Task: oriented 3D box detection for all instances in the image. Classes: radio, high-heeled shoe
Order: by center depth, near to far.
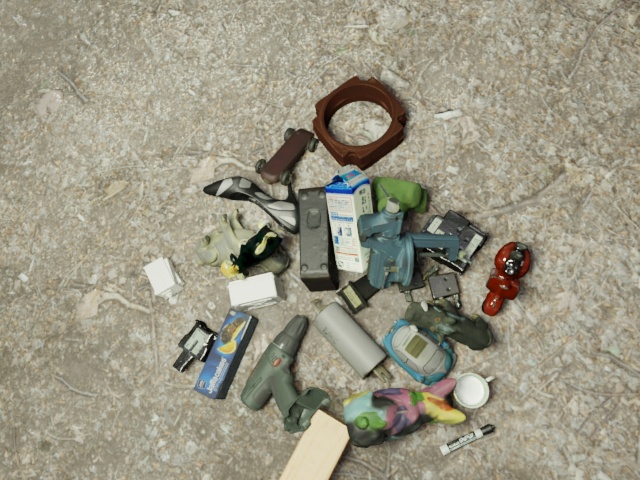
[{"bbox_3d":[-0.003,-0.004,1.241,0.073,0.131,0.229,-6,72,9],"label":"radio"},{"bbox_3d":[-0.162,-0.076,1.312,0.249,0.086,0.145,-3,72,2],"label":"high-heeled shoe"}]

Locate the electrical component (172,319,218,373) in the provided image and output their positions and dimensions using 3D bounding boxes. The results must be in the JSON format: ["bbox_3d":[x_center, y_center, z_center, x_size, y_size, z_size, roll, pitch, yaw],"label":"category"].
[{"bbox_3d":[-0.289,0.253,1.252,0.075,0.047,0.119,28,80,16],"label":"electrical component"}]

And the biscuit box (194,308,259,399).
[{"bbox_3d":[-0.213,0.261,1.231,0.059,0.062,0.202,19,77,15],"label":"biscuit box"}]

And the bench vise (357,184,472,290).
[{"bbox_3d":[0.197,0.008,1.147,0.241,0.129,0.223,2,112,-3],"label":"bench vise"}]

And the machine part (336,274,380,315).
[{"bbox_3d":[0.112,0.106,1.241,0.139,0.039,0.084,-39,64,-2],"label":"machine part"}]

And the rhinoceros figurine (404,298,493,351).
[{"bbox_3d":[0.268,0.181,1.132,0.190,0.112,0.073,23,110,-7],"label":"rhinoceros figurine"}]

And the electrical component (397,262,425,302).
[{"bbox_3d":[0.210,0.094,1.235,0.063,0.021,0.094,-13,71,4],"label":"electrical component"}]

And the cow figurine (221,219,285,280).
[{"bbox_3d":[-0.153,0.034,1.182,0.167,0.098,0.068,-44,103,9],"label":"cow figurine"}]

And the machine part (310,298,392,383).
[{"bbox_3d":[0.065,0.221,1.191,0.079,0.079,0.243,-43,73,-5],"label":"machine part"}]

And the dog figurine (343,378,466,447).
[{"bbox_3d":[0.176,0.344,1.089,0.219,0.191,0.108,-19,68,18],"label":"dog figurine"}]

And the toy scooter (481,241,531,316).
[{"bbox_3d":[0.402,0.074,1.152,0.075,0.135,0.184,24,77,16],"label":"toy scooter"}]

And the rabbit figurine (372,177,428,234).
[{"bbox_3d":[0.155,-0.056,1.245,0.159,0.121,0.170,15,91,17],"label":"rabbit figurine"}]

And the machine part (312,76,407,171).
[{"bbox_3d":[0.097,-0.292,1.338,0.201,0.087,0.201,-36,73,-3],"label":"machine part"}]

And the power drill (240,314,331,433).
[{"bbox_3d":[-0.066,0.291,1.151,0.232,0.086,0.208,-51,43,-2],"label":"power drill"}]

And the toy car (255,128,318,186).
[{"bbox_3d":[-0.080,-0.207,1.339,0.089,0.053,0.202,22,53,16],"label":"toy car"}]

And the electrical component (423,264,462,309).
[{"bbox_3d":[0.273,0.106,1.209,0.078,0.045,0.102,-8,73,8],"label":"electrical component"}]

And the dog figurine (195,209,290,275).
[{"bbox_3d":[-0.187,0.043,1.283,0.190,0.121,0.172,44,118,1],"label":"dog figurine"}]

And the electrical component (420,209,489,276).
[{"bbox_3d":[0.300,0.000,1.232,0.134,0.058,0.115,36,80,17],"label":"electrical component"}]

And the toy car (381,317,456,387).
[{"bbox_3d":[0.212,0.234,1.152,0.162,0.103,0.109,39,82,15],"label":"toy car"}]
